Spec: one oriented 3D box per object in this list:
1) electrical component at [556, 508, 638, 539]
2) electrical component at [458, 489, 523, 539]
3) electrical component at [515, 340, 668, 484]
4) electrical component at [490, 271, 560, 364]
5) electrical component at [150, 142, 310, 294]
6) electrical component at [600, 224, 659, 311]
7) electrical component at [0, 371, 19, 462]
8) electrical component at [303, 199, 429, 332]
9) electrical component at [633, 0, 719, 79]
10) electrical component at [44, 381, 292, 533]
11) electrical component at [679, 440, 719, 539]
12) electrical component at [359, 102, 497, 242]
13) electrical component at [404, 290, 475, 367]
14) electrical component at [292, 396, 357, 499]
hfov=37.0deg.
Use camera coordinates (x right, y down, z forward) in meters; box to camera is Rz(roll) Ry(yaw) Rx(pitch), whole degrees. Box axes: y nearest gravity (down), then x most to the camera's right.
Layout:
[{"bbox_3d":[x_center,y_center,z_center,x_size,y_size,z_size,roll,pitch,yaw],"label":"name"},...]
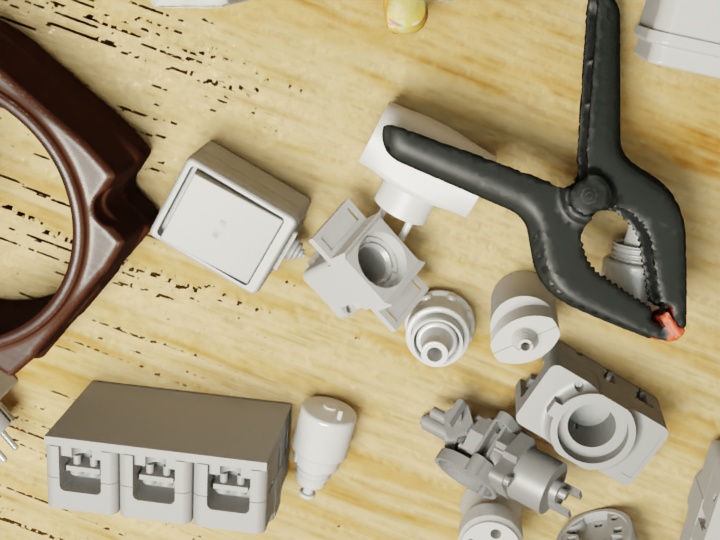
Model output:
[{"bbox_3d":[0.171,0.202,0.751,0.055,0.055,0.047,-20,108,13],"label":"electrical component"},{"bbox_3d":[0.092,0.179,0.752,0.045,0.055,0.045,2,109,7],"label":"electrical component"},{"bbox_3d":[0.153,0.095,0.716,0.089,0.055,0.050,31,109,-3],"label":"electrical component"},{"bbox_3d":[0.105,0.034,0.688,0.043,0.081,0.043,2,109,7],"label":"electrical component"},{"bbox_3d":[-0.079,-0.030,0.702,0.096,0.061,0.061,30,109,-3],"label":"electrical component"},{"bbox_3d":[0.177,-0.004,0.687,0.048,0.048,0.062,7,102,5],"label":"electrical component"},{"bbox_3d":[-0.274,0.104,0.770,0.047,0.065,0.076,-34,101,17],"label":"electrical component"},{"bbox_3d":[0.000,0.000,0.699,0.081,0.042,0.064,48,147,-11],"label":"electrical component"},{"bbox_3d":[0.221,-0.138,0.618,0.113,0.078,0.057,13,107,3],"label":"electrical component"},{"bbox_3d":[-0.130,0.131,0.748,0.150,0.089,0.061,6,109,6],"label":"electrical component"},{"bbox_3d":[0.271,0.218,0.739,0.105,0.060,0.186,12,109,3],"label":"electrical component"},{"bbox_3d":[0.035,-0.055,0.688,0.077,0.043,0.079,27,110,-3],"label":"electrical component"},{"bbox_3d":[0.051,0.044,0.709,0.048,0.062,0.048,2,109,7],"label":"electrical component"},{"bbox_3d":[-0.029,0.126,0.758,0.040,0.040,0.078,16,110,2],"label":"electrical component"}]
